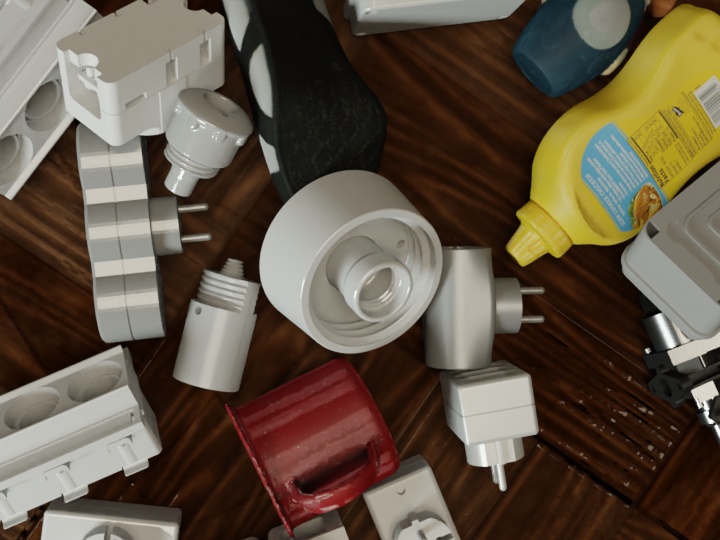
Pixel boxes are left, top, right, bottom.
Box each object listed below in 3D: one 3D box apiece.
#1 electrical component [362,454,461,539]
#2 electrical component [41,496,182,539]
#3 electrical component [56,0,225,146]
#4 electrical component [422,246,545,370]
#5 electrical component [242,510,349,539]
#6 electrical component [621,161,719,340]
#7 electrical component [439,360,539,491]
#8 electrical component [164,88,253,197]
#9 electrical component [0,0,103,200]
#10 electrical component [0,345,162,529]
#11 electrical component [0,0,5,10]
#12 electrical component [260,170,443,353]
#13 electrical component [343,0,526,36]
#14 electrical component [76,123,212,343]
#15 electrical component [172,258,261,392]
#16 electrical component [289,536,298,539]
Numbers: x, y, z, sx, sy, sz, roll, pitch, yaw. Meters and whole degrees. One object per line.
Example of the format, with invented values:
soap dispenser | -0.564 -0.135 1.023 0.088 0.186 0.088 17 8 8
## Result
electrical component | 0.039 0.172 0.689 0.047 0.076 0.083 -23 95 -5
electrical component | -0.157 0.176 0.668 0.083 0.076 0.047 8 92 -7
electrical component | -0.128 -0.119 0.640 0.050 0.055 0.089 37 55 22
electrical component | 0.082 0.023 0.701 0.079 0.044 0.077 -1 94 -6
electrical component | -0.031 0.261 0.694 0.105 0.060 0.186 -20 95 -5
electrical component | 0.233 -0.018 0.688 0.113 0.057 0.078 -37 72 -18
electrical component | 0.085 0.103 0.696 0.047 0.066 0.076 -9 94 -6
electrical component | -0.096 -0.073 0.638 0.048 0.048 0.062 28 114 -7
electrical component | -0.206 -0.113 0.650 0.063 0.079 0.121 37 89 22
electrical component | -0.190 0.105 0.663 0.121 0.078 0.063 -23 125 -5
electrical component | -0.258 -0.176 0.655 0.077 0.043 0.079 -43 96 -3
electrical component | 0.000 0.000 0.658 0.108 0.060 0.108 -16 125 -24
electrical component | 0.046 -0.187 0.670 0.113 0.078 0.057 -8 91 -6
electrical component | -0.131 -0.027 0.672 0.074 0.052 0.138 -6 94 -6
electrical component | -0.089 0.033 0.684 0.043 0.043 0.081 14 91 -7
electrical component | -0.050 0.193 0.635 0.081 0.043 0.043 -37 96 -3
